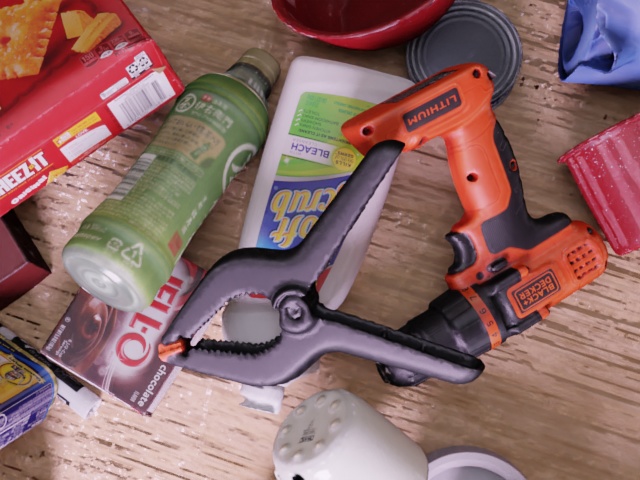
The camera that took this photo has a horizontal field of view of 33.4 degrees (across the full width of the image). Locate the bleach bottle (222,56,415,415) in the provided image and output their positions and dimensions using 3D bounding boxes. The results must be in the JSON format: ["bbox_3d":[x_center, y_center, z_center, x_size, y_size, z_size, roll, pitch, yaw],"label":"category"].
[{"bbox_3d":[-0.005,0.001,0.765,0.102,0.068,0.251,14,82,3],"label":"bleach bottle"}]

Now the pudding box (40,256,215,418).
[{"bbox_3d":[-0.131,0.058,0.772,0.090,0.039,0.113,29,81,9],"label":"pudding box"}]

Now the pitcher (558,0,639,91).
[{"bbox_3d":[0.299,-0.164,0.754,0.243,0.145,0.149,11,91,2],"label":"pitcher"}]

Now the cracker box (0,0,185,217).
[{"bbox_3d":[-0.224,-0.146,0.776,0.164,0.072,0.214,-35,61,-5],"label":"cracker box"}]

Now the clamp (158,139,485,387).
[{"bbox_3d":[-0.005,0.050,0.700,0.210,0.036,0.164,-26,94,15],"label":"clamp"}]

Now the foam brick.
[{"bbox_3d":[-0.243,0.004,0.783,0.051,0.053,0.078,-33,79,-4],"label":"foam brick"}]

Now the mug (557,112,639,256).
[{"bbox_3d":[0.232,-0.045,0.736,0.093,0.117,0.081,-20,81,-38],"label":"mug"}]

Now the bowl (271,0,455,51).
[{"bbox_3d":[0.046,-0.193,0.786,0.162,0.055,0.162,-14,53,19],"label":"bowl"}]

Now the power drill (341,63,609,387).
[{"bbox_3d":[0.088,-0.012,0.732,0.184,0.057,0.187,-30,103,-12],"label":"power drill"}]

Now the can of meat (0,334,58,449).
[{"bbox_3d":[-0.246,0.103,0.739,0.102,0.083,0.057,32,113,11],"label":"can of meat"}]

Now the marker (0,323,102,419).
[{"bbox_3d":[-0.212,0.088,0.781,0.121,0.020,0.020,35,82,10],"label":"marker"}]

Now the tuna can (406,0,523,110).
[{"bbox_3d":[0.107,-0.134,0.799,0.086,0.034,0.086,-1,78,3],"label":"tuna can"}]
